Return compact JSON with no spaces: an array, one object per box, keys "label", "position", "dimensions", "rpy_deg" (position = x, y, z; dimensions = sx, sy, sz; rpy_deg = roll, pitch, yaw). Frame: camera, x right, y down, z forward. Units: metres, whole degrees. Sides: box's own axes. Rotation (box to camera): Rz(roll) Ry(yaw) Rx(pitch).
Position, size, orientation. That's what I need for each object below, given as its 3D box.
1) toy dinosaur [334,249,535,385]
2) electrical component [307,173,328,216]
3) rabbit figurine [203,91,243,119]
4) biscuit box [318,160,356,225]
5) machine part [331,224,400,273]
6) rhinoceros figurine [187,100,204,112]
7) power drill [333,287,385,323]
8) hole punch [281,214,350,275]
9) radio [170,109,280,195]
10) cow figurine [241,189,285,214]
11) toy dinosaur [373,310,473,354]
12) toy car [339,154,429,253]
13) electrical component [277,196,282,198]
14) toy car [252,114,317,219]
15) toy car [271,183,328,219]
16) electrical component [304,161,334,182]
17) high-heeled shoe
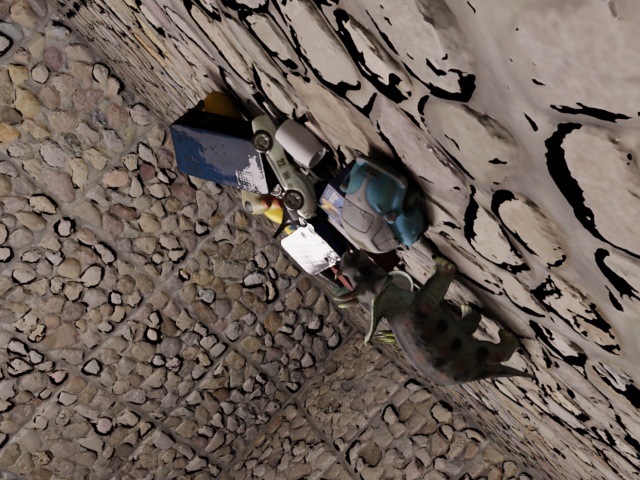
[{"label":"toy dinosaur","position":[0.197,0.164,0.905],"dimensions":[0.404,0.192,0.131],"rpy_deg":[46,175,-9]},{"label":"electrical component","position":[-0.022,-0.098,1.069],"dimensions":[0.047,0.075,0.119],"rpy_deg":[49,167,-29]},{"label":"rabbit figurine","position":[-0.215,-0.246,1.175],"dimensions":[0.162,0.122,0.173],"rpy_deg":[40,154,9]},{"label":"biscuit box","position":[0.044,-0.075,0.898],"dimensions":[0.063,0.059,0.202],"rpy_deg":[44,173,0]},{"label":"machine part","position":[0.088,0.007,1.144],"dimensions":[0.179,0.056,0.179],"rpy_deg":[44,172,8]},{"label":"rhinoceros figurine","position":[-0.263,-0.260,1.343],"dimensions":[0.073,0.112,0.190],"rpy_deg":[36,162,36]},{"label":"power drill","position":[0.114,0.136,1.566],"dimensions":[0.207,0.086,0.232],"rpy_deg":[46,-162,-17]},{"label":"hole punch","position":[0.001,-0.002,1.111],"dimensions":[0.142,0.092,0.116],"rpy_deg":[50,141,-10]},{"label":"radio","position":[-0.192,-0.182,1.103],"dimensions":[0.230,0.073,0.130],"rpy_deg":[15,134,21]},{"label":"cow figurine","position":[-0.165,-0.157,1.292],"dimensions":[0.085,0.127,0.194],"rpy_deg":[-9,-94,-56]},{"label":"toy dinosaur","position":[0.225,0.219,1.190],"dimensions":[0.199,0.105,0.470],"rpy_deg":[23,159,16]},{"label":"toy car","position":[0.081,-0.036,0.752],"dimensions":[0.109,0.103,0.161],"rpy_deg":[40,170,36]},{"label":"electrical component","position":[-0.100,-0.135,1.369],"dimensions":[0.134,0.058,0.114],"rpy_deg":[40,170,29]},{"label":"toy car","position":[-0.060,-0.130,0.960],"dimensions":[0.201,0.056,0.073],"rpy_deg":[61,-166,-5]},{"label":"toy car","position":[-0.043,-0.084,1.213],"dimensions":[0.202,0.053,0.089],"rpy_deg":[44,-143,-10]},{"label":"electrical component","position":[-0.011,-0.137,0.997],"dimensions":[0.063,0.021,0.094],"rpy_deg":[48,171,-34]},{"label":"high-heeled shoe","position":[-0.003,-0.004,1.260],"dimensions":[0.249,0.145,0.086],"rpy_deg":[38,171,21]}]
